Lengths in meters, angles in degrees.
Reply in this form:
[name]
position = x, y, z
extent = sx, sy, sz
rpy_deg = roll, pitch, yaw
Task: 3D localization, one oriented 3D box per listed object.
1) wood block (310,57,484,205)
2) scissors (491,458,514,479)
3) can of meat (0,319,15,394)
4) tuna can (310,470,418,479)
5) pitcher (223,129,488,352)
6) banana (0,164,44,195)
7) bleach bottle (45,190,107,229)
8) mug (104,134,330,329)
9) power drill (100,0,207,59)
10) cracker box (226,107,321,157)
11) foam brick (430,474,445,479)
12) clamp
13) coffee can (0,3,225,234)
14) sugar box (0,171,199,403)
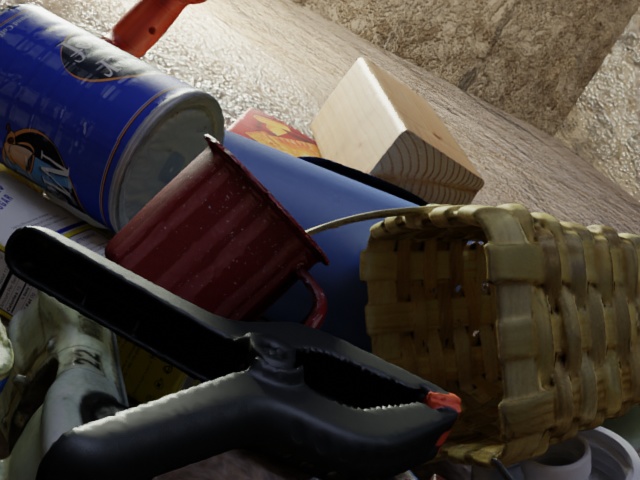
[wood block]
position = 0.064, -0.081, 0.974
extent = 0.090, 0.090, 0.206
rpy_deg = 31, 18, -21
[scissors]
position = 0.151, 0.194, 0.573
extent = 0.202, 0.016, 0.096
rpy_deg = 56, 7, 6
[can of meat]
position = -0.166, 0.053, 0.415
extent = 0.057, 0.084, 0.102
rpy_deg = 16, 22, -41
[tuna can]
position = 0.014, 0.138, 0.486
extent = 0.085, 0.086, 0.034
rpy_deg = 12, 27, -49
[pitcher]
position = -0.005, 0.001, 0.788
extent = 0.242, 0.145, 0.149
rpy_deg = 24, -3, -14
[banana]
position = -0.241, -0.074, 0.758
extent = 0.069, 0.037, 0.198
rpy_deg = -27, 51, -37
[bleach bottle]
position = -0.154, -0.084, 0.860
extent = 0.068, 0.102, 0.251
rpy_deg = 27, 9, -9
[mug]
position = -0.047, 0.014, 0.545
extent = 0.117, 0.081, 0.093
rpy_deg = 45, -4, 19
[power drill]
position = -0.173, -0.170, 0.896
extent = 0.057, 0.188, 0.184
rpy_deg = 46, 14, -1
[cracker box]
position = -0.026, -0.041, 0.977
extent = 0.164, 0.072, 0.213
rpy_deg = 31, 16, -3
[foam brick]
position = 0.078, 0.172, 0.561
extent = 0.078, 0.053, 0.051
rpy_deg = 31, 16, 1
[clamp]
position = -0.034, 0.055, 0.453
extent = 0.209, 0.036, 0.165
rpy_deg = 13, 24, -33
[coffee can]
position = -0.146, -0.074, 0.668
extent = 0.140, 0.103, 0.102
rpy_deg = 29, 14, 20
[sugar box]
position = -0.141, 0.026, 0.617
extent = 0.176, 0.048, 0.093
rpy_deg = 29, 16, 6
